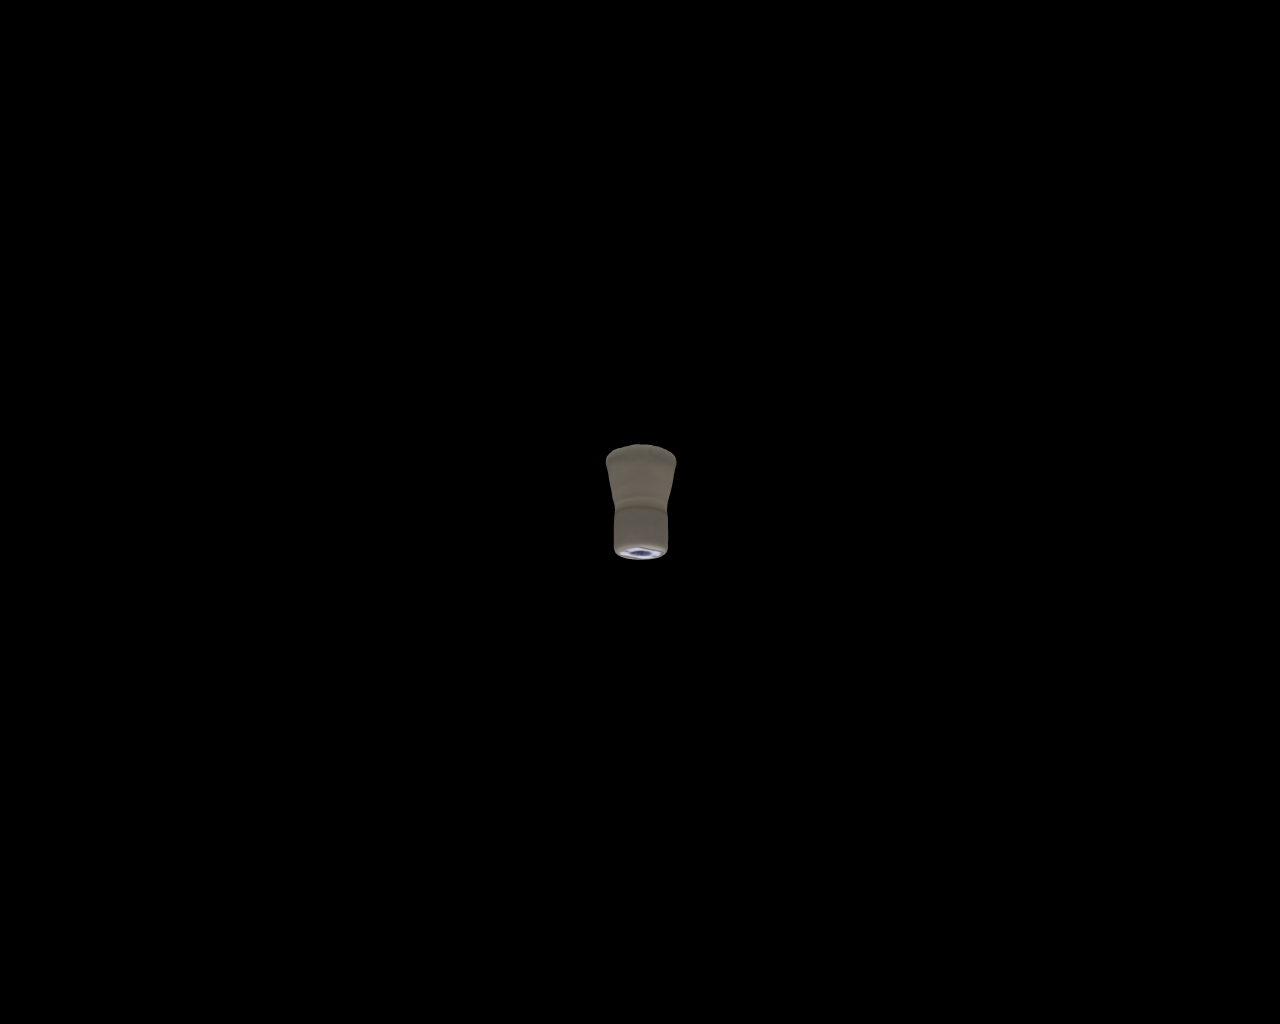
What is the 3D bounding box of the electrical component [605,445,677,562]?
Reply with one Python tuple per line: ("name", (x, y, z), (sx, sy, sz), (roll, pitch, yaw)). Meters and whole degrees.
("electrical component", (0.001, -0.003, 0.650), (0.044, 0.065, 0.044), (0, -19, 0))
